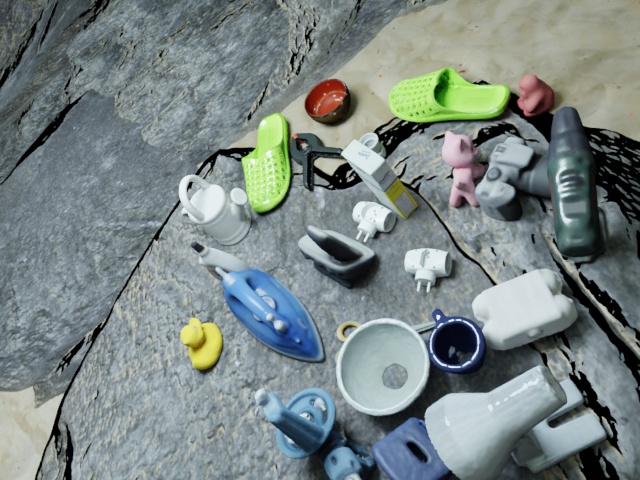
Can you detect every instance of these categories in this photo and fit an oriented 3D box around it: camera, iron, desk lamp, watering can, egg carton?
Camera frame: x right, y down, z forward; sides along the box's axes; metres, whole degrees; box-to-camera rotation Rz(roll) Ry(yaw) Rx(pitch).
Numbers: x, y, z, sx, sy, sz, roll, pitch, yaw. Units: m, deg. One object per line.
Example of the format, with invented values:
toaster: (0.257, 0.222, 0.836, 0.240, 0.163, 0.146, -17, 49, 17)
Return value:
camera: (0.366, -0.110, 1.019, 0.136, 0.101, 0.143, 21, 75, 36)
iron: (-0.103, 0.138, 1.113, 0.257, 0.142, 0.119, 35, 83, 38)
desk lamp: (0.269, 0.251, 0.792, 0.203, 0.214, 0.117, -32, 52, 10)
watering can: (-0.239, -0.077, 1.280, 0.172, 0.195, 0.100, -28, 53, 13)
egg carton: (0.330, 0.115, 0.930, 0.150, 0.070, 0.107, -26, 54, 14)

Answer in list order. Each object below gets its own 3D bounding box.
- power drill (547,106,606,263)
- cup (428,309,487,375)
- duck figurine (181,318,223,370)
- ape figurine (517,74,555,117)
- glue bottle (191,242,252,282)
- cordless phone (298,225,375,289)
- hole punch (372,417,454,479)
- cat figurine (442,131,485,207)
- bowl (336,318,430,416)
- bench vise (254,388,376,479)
power drill: (0.402, -0.064, 0.903, 0.075, 0.209, 0.229, -8, 60, 26)
cup: (0.226, 0.173, 0.939, 0.091, 0.095, 0.117, -35, 52, 8)
duck figurine: (-0.255, 0.213, 1.192, 0.077, 0.086, 0.104, -15, 57, 22)
ape figurine: (0.407, -0.285, 1.102, 0.075, 0.092, 0.078, 7, 67, 32)
glue bottle: (-0.218, 0.046, 1.211, 0.078, 0.174, 0.037, -10, 59, 24)
cordless phone: (0.010, 0.004, 1.099, 0.147, 0.186, 0.094, 24, 77, 37)
hole punch: (0.149, 0.337, 0.890, 0.101, 0.091, 0.108, -47, 51, -2)
cat figurine: (0.266, -0.142, 1.083, 0.067, 0.118, 0.128, -5, 61, 27)
bowl: (0.116, 0.224, 0.984, 0.167, 0.075, 0.167, -14, 57, 22)
bench vise: (-0.004, 0.304, 0.912, 0.206, 0.220, 0.121, 21, 75, 36)
